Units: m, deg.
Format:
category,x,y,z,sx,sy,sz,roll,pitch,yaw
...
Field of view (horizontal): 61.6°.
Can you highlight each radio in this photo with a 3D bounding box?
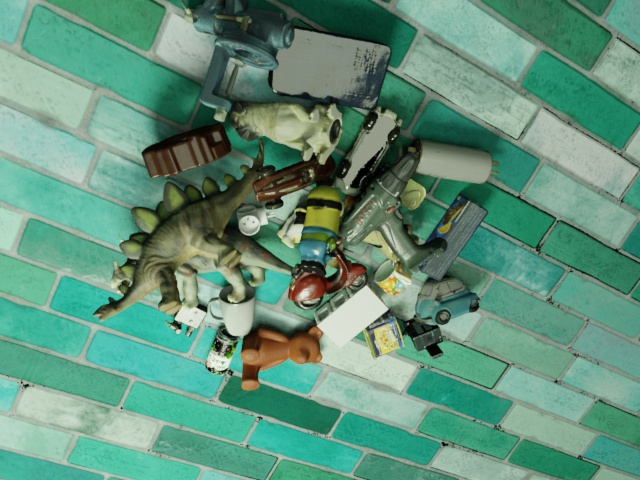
category,x,y,z,sx,sy,sz,roll,pitch,yaw
radio,0.015,-0.340,1.063,0.230,0.073,0.131,6,111,-11

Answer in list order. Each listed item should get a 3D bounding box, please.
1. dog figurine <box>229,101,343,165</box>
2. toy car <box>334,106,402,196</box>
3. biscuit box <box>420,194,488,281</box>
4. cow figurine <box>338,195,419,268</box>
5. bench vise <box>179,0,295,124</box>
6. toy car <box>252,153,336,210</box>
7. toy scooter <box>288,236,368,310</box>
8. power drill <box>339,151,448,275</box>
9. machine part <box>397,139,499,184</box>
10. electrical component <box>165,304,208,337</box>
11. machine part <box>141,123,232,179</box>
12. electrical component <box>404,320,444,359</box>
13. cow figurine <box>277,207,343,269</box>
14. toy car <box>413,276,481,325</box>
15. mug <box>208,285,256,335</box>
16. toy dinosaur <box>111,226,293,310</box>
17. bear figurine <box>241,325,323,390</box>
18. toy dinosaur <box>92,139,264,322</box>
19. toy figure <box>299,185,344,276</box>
category,x,y,z,sx,sy,sz,roll,pitch,yaw
dog figurine,-0.066,-0.236,1.083,0.191,0.172,0.121,21,101,25
toy car,0.101,-0.188,1.150,0.073,0.056,0.201,27,103,-13
biscuit box,0.302,-0.005,1.256,0.063,0.059,0.202,28,104,-21
cow figurine,0.133,-0.017,1.208,0.195,0.085,0.127,16,110,-12
bench vise,-0.168,-0.337,0.971,0.224,0.129,0.240,18,91,6
toy car,-0.047,-0.128,1.106,0.202,0.053,0.089,-26,118,-34
toy scooter,0.011,0.065,1.152,0.184,0.075,0.135,-18,119,-11
power drill,0.169,-0.040,1.106,0.232,0.086,0.207,-41,109,20
machine part,0.284,-0.170,1.177,0.243,0.079,0.079,6,110,-14
electrical component,-0.302,0.172,1.226,0.078,0.045,0.102,36,102,-19
machine part,-0.255,-0.174,1.030,0.179,0.179,0.056,-19,110,-2
electrical component,0.260,0.237,1.315,0.075,0.119,0.047,-21,115,1
cow figurine,-0.002,-0.004,1.201,0.167,0.068,0.098,29,98,-21
toy car,0.299,0.138,1.294,0.162,0.109,0.102,-18,96,-12
mug,-0.197,0.166,1.226,0.110,0.081,0.107,-6,119,-7
toy dinosaur,-0.231,0.034,1.151,0.405,0.131,0.192,-11,114,-12
bear figurine,-0.086,0.270,1.263,0.196,0.132,0.120,3,115,-5
toy dinosaur,-0.244,-0.019,1.034,0.198,0.105,0.471,46,66,5
toy figure,0.002,-0.023,1.086,0.082,0.089,0.180,13,70,2
